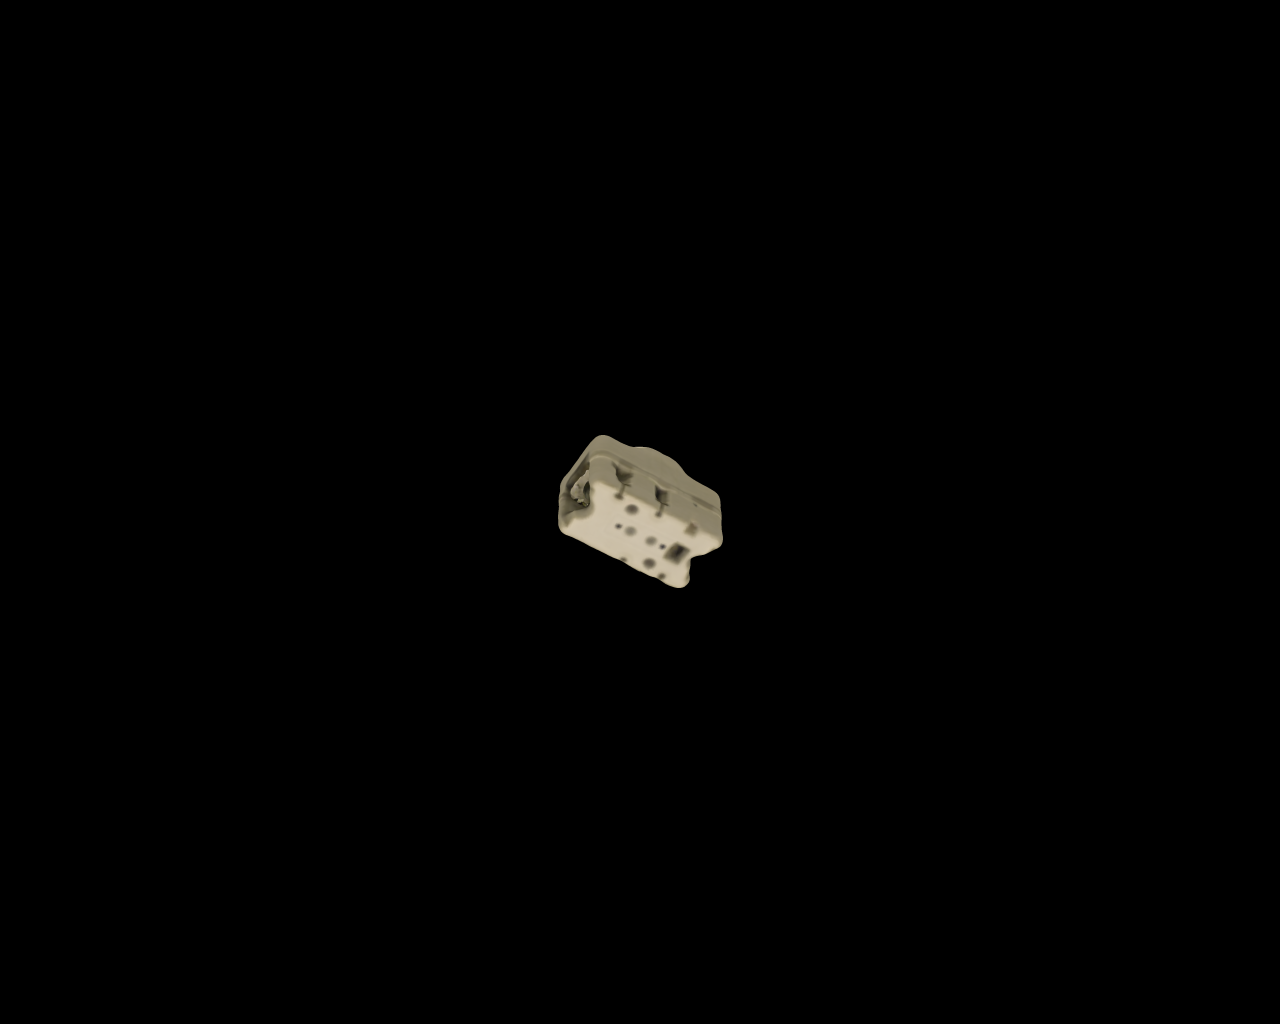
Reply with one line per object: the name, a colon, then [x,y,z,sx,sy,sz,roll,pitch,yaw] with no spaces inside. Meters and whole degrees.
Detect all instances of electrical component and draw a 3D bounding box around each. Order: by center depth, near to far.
electrical component: [0.001,-0.003,0.650,0.089,0.050,0.056,27,33,-19]
